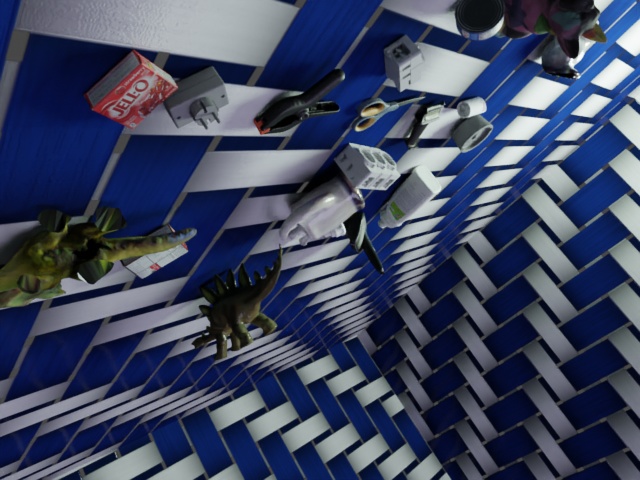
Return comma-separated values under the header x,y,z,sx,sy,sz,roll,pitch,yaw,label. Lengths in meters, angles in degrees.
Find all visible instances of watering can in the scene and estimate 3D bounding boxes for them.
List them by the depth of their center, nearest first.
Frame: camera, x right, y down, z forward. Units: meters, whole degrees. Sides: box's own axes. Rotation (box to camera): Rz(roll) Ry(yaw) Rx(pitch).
x,y,z,sx,sy,sz,roll,pitch,yaw,label
0.004,-0.064,1.273,0.224,0.104,0.346,-34,173,0,watering can

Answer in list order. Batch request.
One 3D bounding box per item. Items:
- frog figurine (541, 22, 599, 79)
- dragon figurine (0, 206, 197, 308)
x,y,z,sx,sy,sz,roll,pitch,yaw,label
0.638,-0.500,1.315,0.138,0.124,0.158,-1,107,-44,frog figurine
-0.427,0.047,0.856,0.240,0.123,0.411,-26,167,35,dragon figurine
